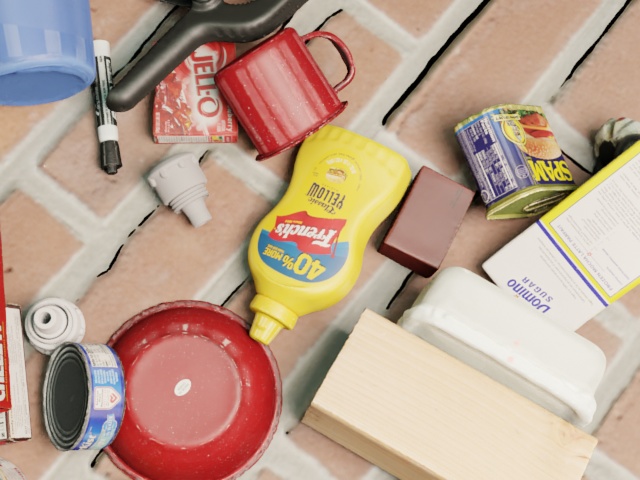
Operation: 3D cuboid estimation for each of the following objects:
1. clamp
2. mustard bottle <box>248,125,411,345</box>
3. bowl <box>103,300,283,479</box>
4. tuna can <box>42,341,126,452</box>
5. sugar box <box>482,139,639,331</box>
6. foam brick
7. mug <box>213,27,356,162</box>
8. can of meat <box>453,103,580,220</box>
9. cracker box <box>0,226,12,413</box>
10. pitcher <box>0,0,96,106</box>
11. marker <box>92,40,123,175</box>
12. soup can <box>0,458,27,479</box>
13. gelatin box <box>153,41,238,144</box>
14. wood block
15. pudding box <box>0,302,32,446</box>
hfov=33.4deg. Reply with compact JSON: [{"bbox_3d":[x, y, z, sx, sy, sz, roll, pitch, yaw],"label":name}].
[{"bbox_3d":[-0.105,-0.209,0.922,0.210,0.036,0.164,-22,63,-2],"label":"clamp"},{"bbox_3d":[-0.006,0.001,0.898,0.096,0.058,0.191,25,78,19],"label":"mustard bottle"},{"bbox_3d":[-0.109,0.124,0.867,0.162,0.055,0.162,1,77,-4],"label":"bowl"},{"bbox_3d":[-0.187,0.124,0.845,0.033,0.086,0.086,7,75,-37],"label":"tuna can"},{"bbox_3d":[0.231,0.001,0.879,0.176,0.048,0.093,-41,83,27],"label":"sugar box"},{"bbox_3d":[0.090,-0.014,0.914,0.053,0.051,0.078,28,77,1],"label":"foam brick"},{"bbox_3d":[-0.026,-0.131,0.896,0.117,0.093,0.081,-33,103,-1],"label":"mug"},{"bbox_3d":[0.167,-0.067,0.910,0.101,0.058,0.084,-4,69,-50],"label":"can of meat"},{"bbox_3d":[-0.348,0.065,0.821,0.214,0.072,0.164,-10,78,15],"label":"cracker box"},{"bbox_3d":[-0.269,-0.240,0.907,0.144,0.149,0.243,-7,81,-21],"label":"pitcher"},{"bbox_3d":[-0.187,-0.115,0.932,0.020,0.020,0.121,-7,78,-6],"label":"marker"},{"bbox_3d":[-0.264,0.198,0.815,0.068,0.102,0.068,1,78,-4],"label":"soup can"},{"bbox_3d":[-0.109,-0.130,0.935,0.073,0.030,0.089,-1,78,-5],"label":"gelatin box"},{"bbox_3d":[0.099,0.152,0.851,0.206,0.090,0.090,29,70,4],"label":"wood block"},{"bbox_3d":[-0.282,0.112,0.853,0.090,0.039,0.113,-11,80,13],"label":"pudding box"}]
